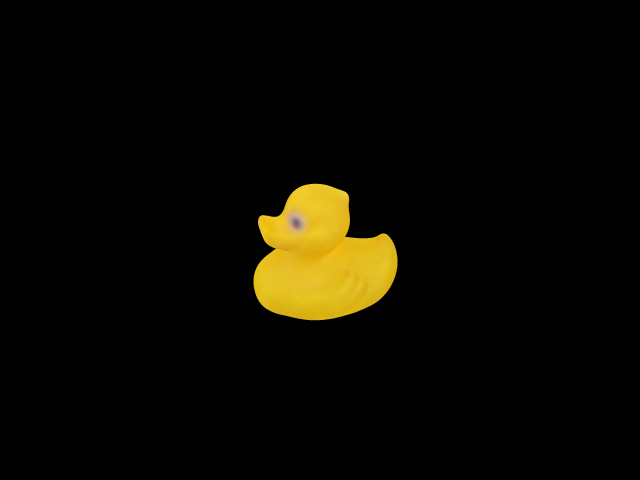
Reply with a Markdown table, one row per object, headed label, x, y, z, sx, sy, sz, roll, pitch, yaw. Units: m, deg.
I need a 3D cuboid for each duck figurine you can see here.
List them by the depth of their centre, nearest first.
| label | x | y | z | sx | sy | sz | roll | pitch | yaw |
| --- | --- | --- | --- | --- | --- | --- | --- | --- | --- |
| duck figurine | 0.004 | 0.001 | 0.400 | 0.104 | 0.086 | 0.077 | -5 | 35 | -7 |
